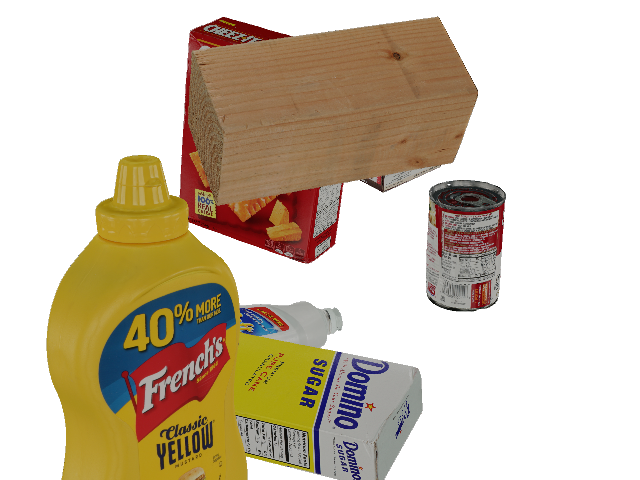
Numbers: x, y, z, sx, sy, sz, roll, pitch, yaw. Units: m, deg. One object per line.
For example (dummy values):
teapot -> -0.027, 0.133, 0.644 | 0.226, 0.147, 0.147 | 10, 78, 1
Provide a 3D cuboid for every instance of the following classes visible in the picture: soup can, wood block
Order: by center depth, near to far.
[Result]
wood block -> 0.007, -0.105, 0.849 | 0.205, 0.091, 0.090 | -11, -32, -17
soup can -> 0.130, 0.005, 0.960 | 0.068, 0.102, 0.068 | -1, 24, 0

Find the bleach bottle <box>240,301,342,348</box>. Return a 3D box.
bleach bottle -> -0.096, 0.111, 1.225 | 0.250, 0.068, 0.103 | -11, 33, -24

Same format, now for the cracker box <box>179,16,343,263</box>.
cracker box -> -0.058, -0.100, 1.089 | 0.164, 0.214, 0.072 | 20, 32, 22

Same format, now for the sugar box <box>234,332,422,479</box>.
sugar box -> -0.026, 0.111, 0.741 | 0.176, 0.048, 0.093 | 6, 29, 23

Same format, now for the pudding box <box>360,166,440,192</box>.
pudding box -> 0.094, -0.112, 1.434 | 0.113, 0.039, 0.090 | -27, 39, -32

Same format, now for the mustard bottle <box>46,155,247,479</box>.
mustard bottle -> -0.079, 0.056, 0.493 | 0.058, 0.192, 0.096 | 15, 23, 43
